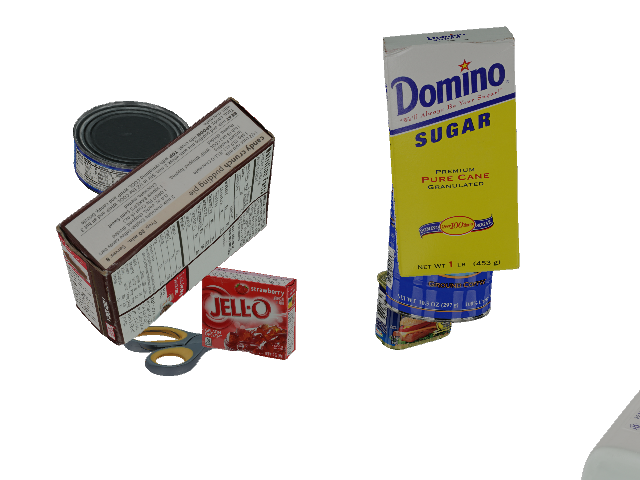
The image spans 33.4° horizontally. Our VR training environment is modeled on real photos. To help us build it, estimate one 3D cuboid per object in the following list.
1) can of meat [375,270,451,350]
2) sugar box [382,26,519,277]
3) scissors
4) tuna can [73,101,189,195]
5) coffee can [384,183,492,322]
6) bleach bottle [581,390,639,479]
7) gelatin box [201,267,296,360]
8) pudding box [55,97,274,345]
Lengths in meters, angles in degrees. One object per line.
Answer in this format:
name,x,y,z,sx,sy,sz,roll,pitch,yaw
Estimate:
can of meat,0.118,0.080,1.317,0.101,0.084,0.057,-11,31,-26
sugar box,0.097,-0.063,0.785,0.093,0.176,0.048,-5,24,3
scissors,-0.117,0.121,1.188,0.201,0.016,0.096,3,26,-16
tuna can,-0.138,-0.066,0.786,0.086,0.034,0.086,6,38,-5
coffee can,0.115,-0.005,1.010,0.103,0.140,0.103,2,15,-1
bleach bottle,0.246,0.101,0.629,0.103,0.068,0.250,18,29,32
gelatin box,-0.068,0.068,1.001,0.089,0.073,0.030,8,18,19
pudding box,-0.075,-0.008,0.540,0.113,0.039,0.090,-42,-17,-24
